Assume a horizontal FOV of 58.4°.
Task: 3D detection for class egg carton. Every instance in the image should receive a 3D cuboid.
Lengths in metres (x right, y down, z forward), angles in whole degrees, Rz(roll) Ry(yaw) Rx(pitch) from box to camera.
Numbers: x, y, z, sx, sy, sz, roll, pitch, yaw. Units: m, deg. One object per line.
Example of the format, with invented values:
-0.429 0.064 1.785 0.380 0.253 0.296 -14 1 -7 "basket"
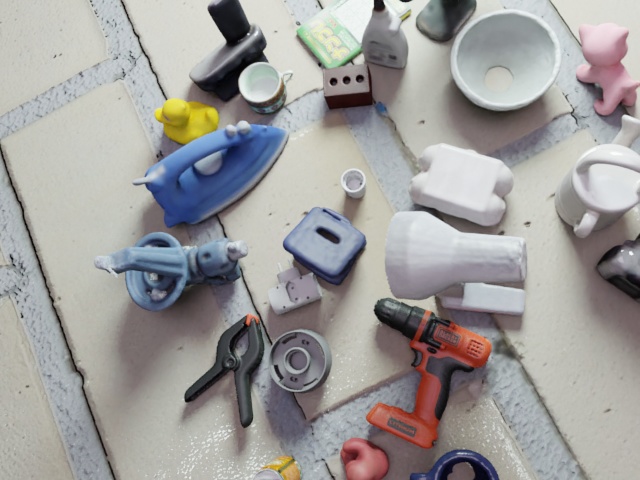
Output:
0.219 -0.087 0.888 0.150 0.069 0.107 19 82 13 "egg carton"

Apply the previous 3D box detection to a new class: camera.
0.493 0.025 0.803 0.143 0.101 0.137 36 86 15 "camera"

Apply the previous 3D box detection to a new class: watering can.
0.399 -0.089 0.794 0.100 0.194 0.173 3 79 11 "watering can"

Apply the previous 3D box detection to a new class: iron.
-0.175 -0.132 0.928 0.258 0.141 0.118 -33 75 2 "iron"

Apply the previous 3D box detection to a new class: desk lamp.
0.196 0.034 0.793 0.203 0.214 0.118 4 79 11 "desk lamp"

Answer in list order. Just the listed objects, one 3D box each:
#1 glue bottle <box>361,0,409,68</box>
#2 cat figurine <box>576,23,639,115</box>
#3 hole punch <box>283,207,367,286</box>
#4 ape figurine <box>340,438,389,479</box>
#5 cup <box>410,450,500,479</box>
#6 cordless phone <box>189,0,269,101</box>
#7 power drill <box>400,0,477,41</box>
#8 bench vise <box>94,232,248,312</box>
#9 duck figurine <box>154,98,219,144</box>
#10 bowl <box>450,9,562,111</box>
0.100 -0.333 0.905 0.078 0.173 0.037 19 82 13 "glue bottle"
0.438 -0.269 0.863 0.067 0.118 0.127 -27 75 4 "cat figurine"
0.008 0.003 0.895 0.108 0.091 0.101 31 85 14 "hole punch"
0.060 0.327 0.819 0.076 0.092 0.078 1 79 10 "ape figurine"
0.184 0.333 0.796 0.117 0.095 0.092 1 79 10 "cup"
-0.168 -0.327 0.944 0.147 0.185 0.094 -43 75 -1 "cordless phone"
0.196 -0.407 0.886 0.075 0.208 0.230 37 87 15 "power drill"
-0.225 0.025 0.863 0.207 0.220 0.121 -33 75 2 "bench vise"
-0.232 -0.213 0.982 0.104 0.086 0.077 -4 78 9 "duck figurine"
0.290 -0.274 0.912 0.167 0.075 0.167 -2 78 9 "bowl"
